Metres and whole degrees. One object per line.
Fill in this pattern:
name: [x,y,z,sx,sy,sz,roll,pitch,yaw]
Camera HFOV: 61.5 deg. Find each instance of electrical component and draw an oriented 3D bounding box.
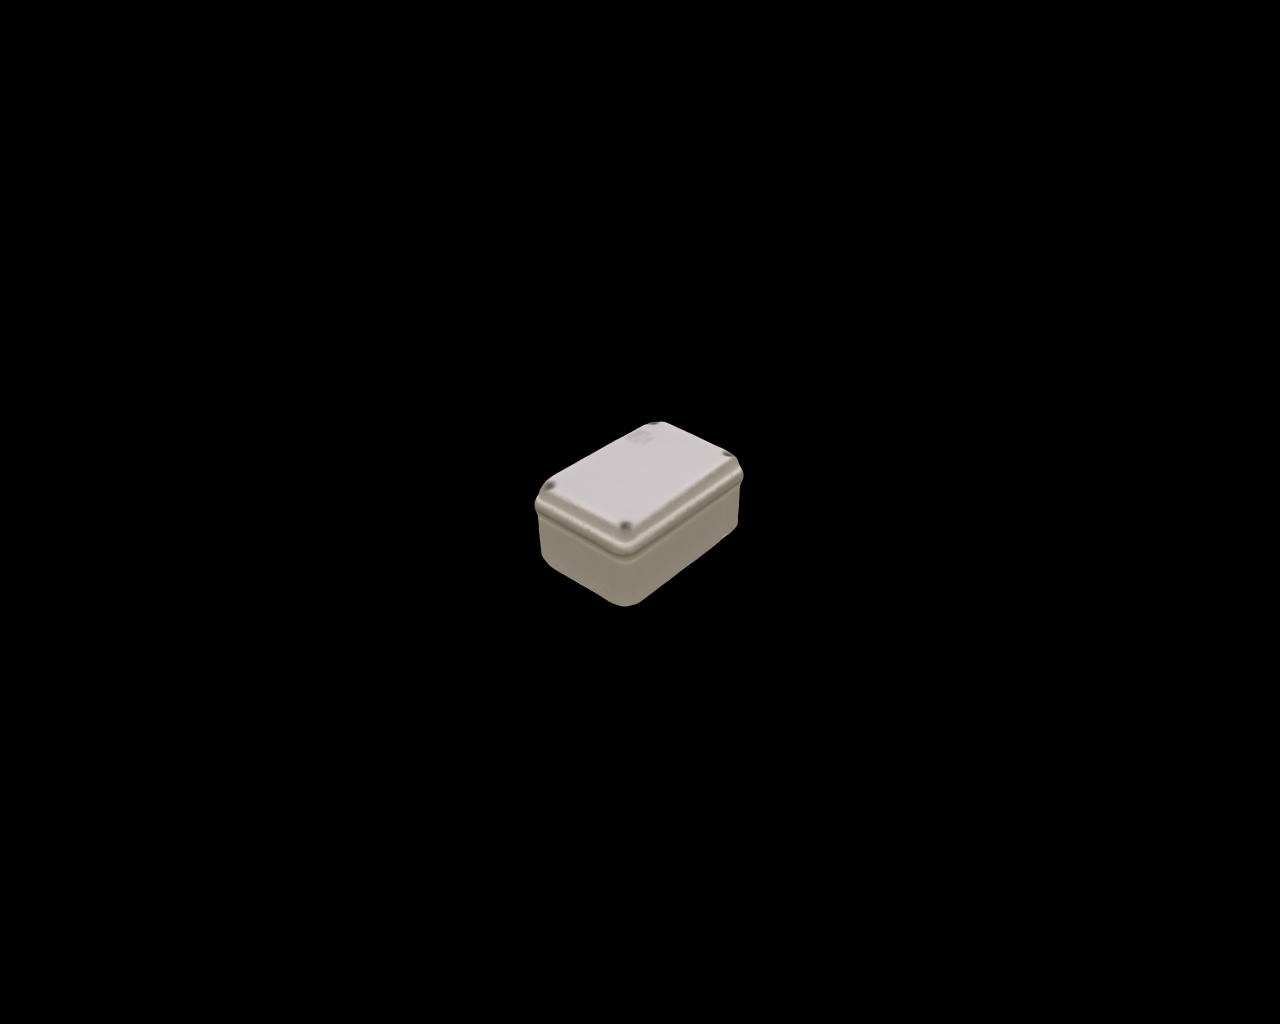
electrical component: [0.001,-0.003,0.650,0.078,0.057,0.113,27,44,33]
